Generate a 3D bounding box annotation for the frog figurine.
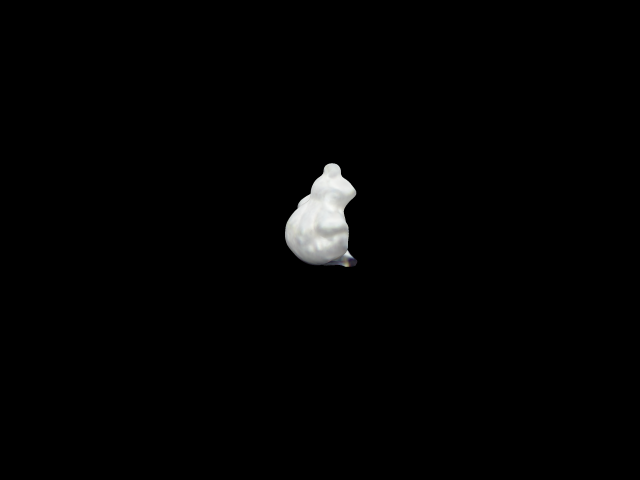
[{"bbox_3d":[0.003,-0.043,0.850,0.123,0.156,0.140,-6,29,-11],"label":"frog figurine"}]
